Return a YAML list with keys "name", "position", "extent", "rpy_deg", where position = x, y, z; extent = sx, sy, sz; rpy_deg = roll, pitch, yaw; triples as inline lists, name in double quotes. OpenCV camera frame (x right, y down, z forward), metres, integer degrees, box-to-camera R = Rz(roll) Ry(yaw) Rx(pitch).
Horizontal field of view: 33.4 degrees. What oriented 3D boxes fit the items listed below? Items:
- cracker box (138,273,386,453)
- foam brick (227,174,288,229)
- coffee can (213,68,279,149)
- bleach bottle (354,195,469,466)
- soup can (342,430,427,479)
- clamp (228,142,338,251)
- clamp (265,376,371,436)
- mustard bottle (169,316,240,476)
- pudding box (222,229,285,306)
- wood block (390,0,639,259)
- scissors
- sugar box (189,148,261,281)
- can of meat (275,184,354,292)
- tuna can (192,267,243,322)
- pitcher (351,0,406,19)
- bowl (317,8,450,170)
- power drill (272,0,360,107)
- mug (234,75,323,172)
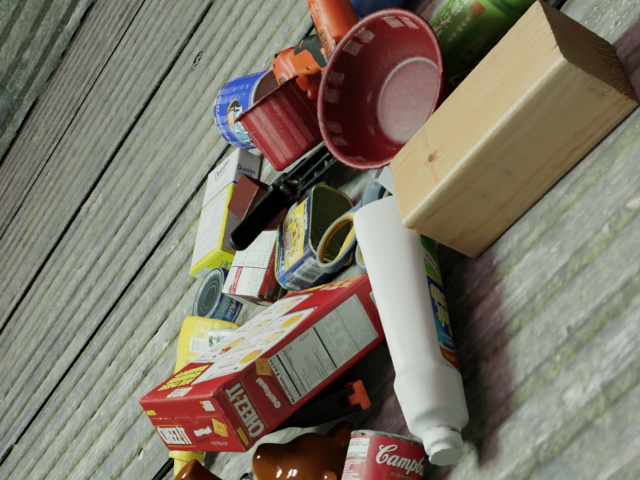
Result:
- name: "cracker box"
  position: [-0.048, 0.122, 1.042]
  extent: [0.213, 0.072, 0.164]
  rpy_deg: [-35, 10, -32]
- name: "foam brick"
  position: [-0.080, -0.046, 1.393]
  extent: [0.053, 0.051, 0.078]
  rpy_deg: [-64, 25, 7]
- name: "coffee can"
  position: [-0.070, -0.174, 1.423]
  extent: [0.140, 0.102, 0.103]
  rpy_deg: [5, 73, 64]
- name: "bleach bottle"
  position: [0.087, 0.082, 0.934]
  extent: [0.068, 0.102, 0.251]
  rpy_deg: [-20, 49, 12]
- name: "soup can"
  position: [0.049, 0.219, 0.901]
  extent: [0.069, 0.068, 0.102]
  rpy_deg: [-21, 51, 56]
- name: "clamp"
  position: [-0.033, -0.065, 1.262]
  extent: [0.165, 0.036, 0.210]
  rpy_deg: [-42, 6, 11]
- name: "clamp"
  position: [-0.023, 0.168, 1.056]
  extent: [0.120, 0.039, 0.172]
  rpy_deg: [-33, 6, -35]
- name: "mustard bottle"
  position: [-0.144, 0.192, 1.292]
  extent: [0.096, 0.058, 0.191]
  rpy_deg: [6, 77, 35]
- name: "pudding box"
  position: [-0.073, 0.034, 1.328]
  extent: [0.114, 0.039, 0.090]
  rpy_deg: [0, 69, 61]
- name: "wood block"
  position: [0.161, -0.092, 0.927]
  extent: [0.206, 0.090, 0.091]
  rpy_deg: [-47, 32, 34]
- name: "scissors"
  position: [0.071, -0.043, 1.134]
  extent: [0.096, 0.016, 0.201]
  rpy_deg: [27, 76, 40]
- name: "sugar box"
  position: [-0.131, -0.034, 1.489]
  extent: [0.094, 0.048, 0.176]
  rpy_deg: [-36, 35, 47]
- name: "can of meat"
  position: [-0.008, 0.002, 1.209]
  extent: [0.084, 0.057, 0.102]
  rpy_deg: [-42, 35, 44]
- name: "tuna can"
  position: [-0.135, 0.080, 1.410]
  extent: [0.086, 0.033, 0.086]
  rpy_deg: [-44, 34, 39]
- name: "pitcher"
  position: [0.092, -0.375, 1.262]
  extent: [0.243, 0.145, 0.149]
  rpy_deg: [-63, -16, 15]
- name: "bowl"
  position: [0.073, -0.143, 1.050]
  extent: [0.162, 0.055, 0.162]
  rpy_deg: [-11, 74, 43]
- name: "power drill"
  position: [0.015, -0.192, 1.271]
  extent: [0.188, 0.057, 0.184]
  rpy_deg: [-26, 84, 66]
- name: "mug"
  position: [-0.046, -0.131, 1.268]
  extent: [0.093, 0.081, 0.117]
  rpy_deg: [-39, 5, -35]
